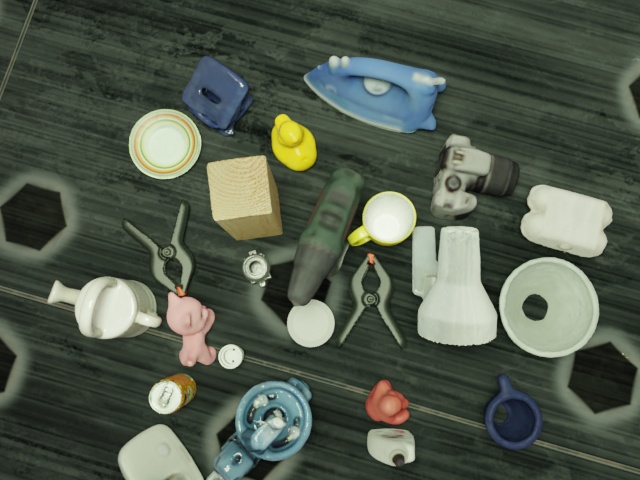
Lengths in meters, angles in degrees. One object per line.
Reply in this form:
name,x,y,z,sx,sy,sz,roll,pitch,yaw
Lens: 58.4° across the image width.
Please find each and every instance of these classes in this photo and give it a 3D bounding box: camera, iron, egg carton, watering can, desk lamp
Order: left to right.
watering can,-0.348,0.110,0.924,0.173,0.194,0.101,-5,82,0
iron,0.094,-0.279,1.003,0.258,0.141,0.119,14,83,2
desk lamp,0.208,0.063,0.921,0.118,0.213,0.203,-1,82,0
camera,0.273,-0.106,1.001,0.136,0.101,0.143,12,82,2
egg carton,0.432,-0.032,1.007,0.150,0.069,0.107,14,83,2

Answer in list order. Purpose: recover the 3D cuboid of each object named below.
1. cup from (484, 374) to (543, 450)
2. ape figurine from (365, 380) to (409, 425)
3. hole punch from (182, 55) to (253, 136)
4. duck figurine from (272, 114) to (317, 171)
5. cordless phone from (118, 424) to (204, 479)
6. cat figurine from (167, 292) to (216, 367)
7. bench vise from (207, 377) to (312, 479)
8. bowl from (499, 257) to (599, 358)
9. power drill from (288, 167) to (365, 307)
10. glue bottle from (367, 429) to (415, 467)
cup,0.305,0.279,0.952,0.091,0.095,0.118,-12,82,-1
ape figurine,0.114,0.274,0.954,0.076,0.092,0.078,-14,82,-2
hole punch,-0.185,-0.256,1.025,0.108,0.091,0.101,35,84,5
duck figurine,-0.048,-0.177,1.017,0.077,0.086,0.104,-31,83,-4
cordless phone,-0.262,0.378,0.893,0.094,0.185,0.147,-38,84,-5
cat figurine,-0.218,0.150,0.957,0.067,0.118,0.128,-6,82,0
bench vise,-0.088,0.315,0.884,0.121,0.220,0.207,26,83,4
bowl,0.381,0.116,0.984,0.167,0.075,0.167,0,82,0
power drill,0.009,0.003,0.931,0.075,0.208,0.230,20,83,3
glue bottle,0.118,0.332,0.905,0.078,0.173,0.037,-3,82,0
